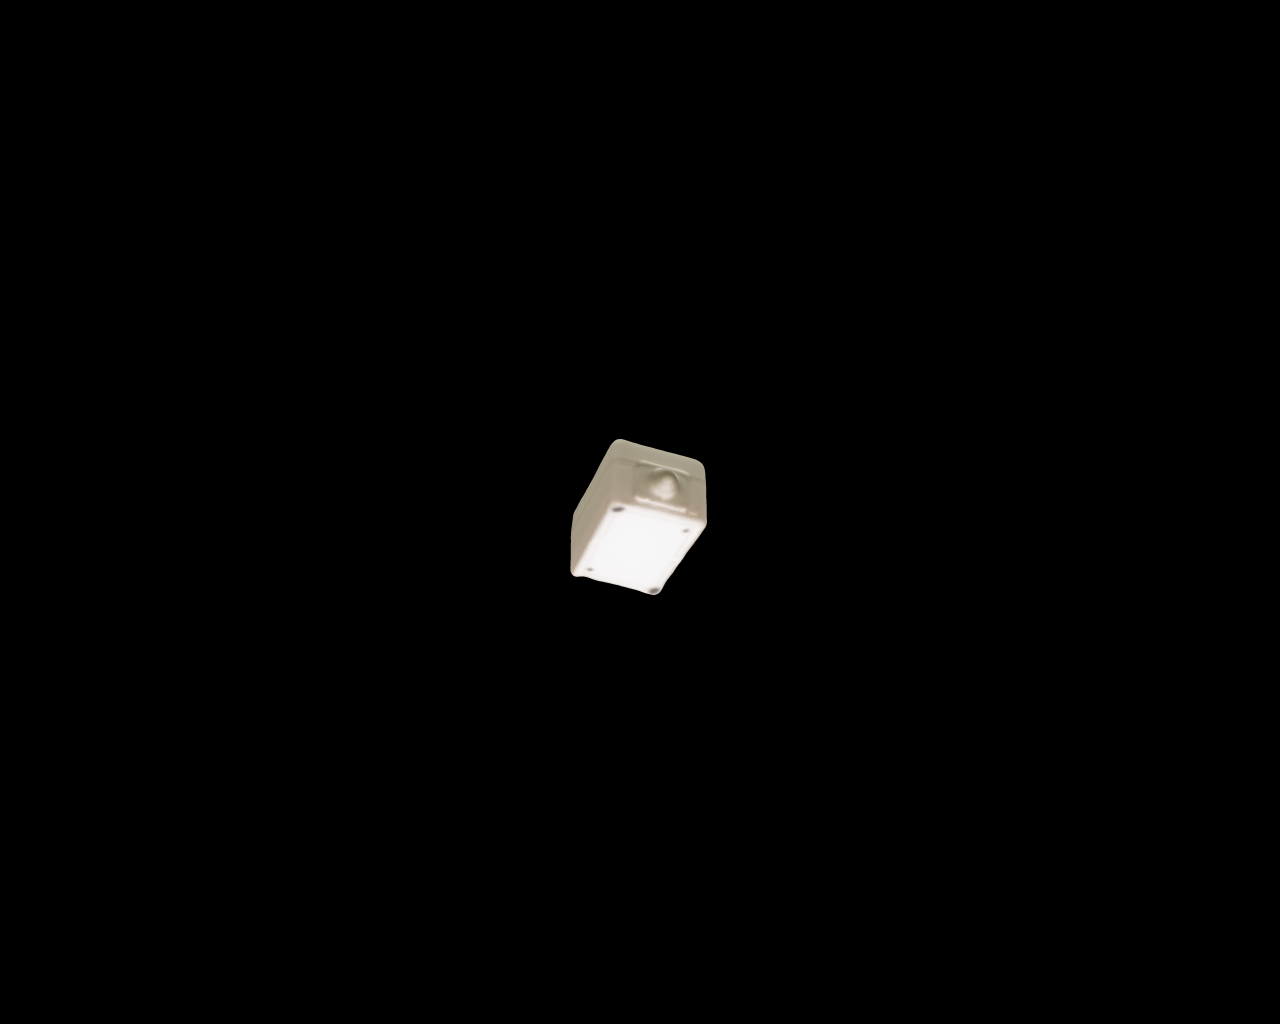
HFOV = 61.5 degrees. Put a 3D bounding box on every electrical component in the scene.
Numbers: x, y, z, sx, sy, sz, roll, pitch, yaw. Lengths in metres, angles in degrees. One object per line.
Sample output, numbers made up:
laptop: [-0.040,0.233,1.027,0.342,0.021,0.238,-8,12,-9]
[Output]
electrical component: [0.001,-0.003,0.650,0.062,0.061,0.096,14,-42,-16]
